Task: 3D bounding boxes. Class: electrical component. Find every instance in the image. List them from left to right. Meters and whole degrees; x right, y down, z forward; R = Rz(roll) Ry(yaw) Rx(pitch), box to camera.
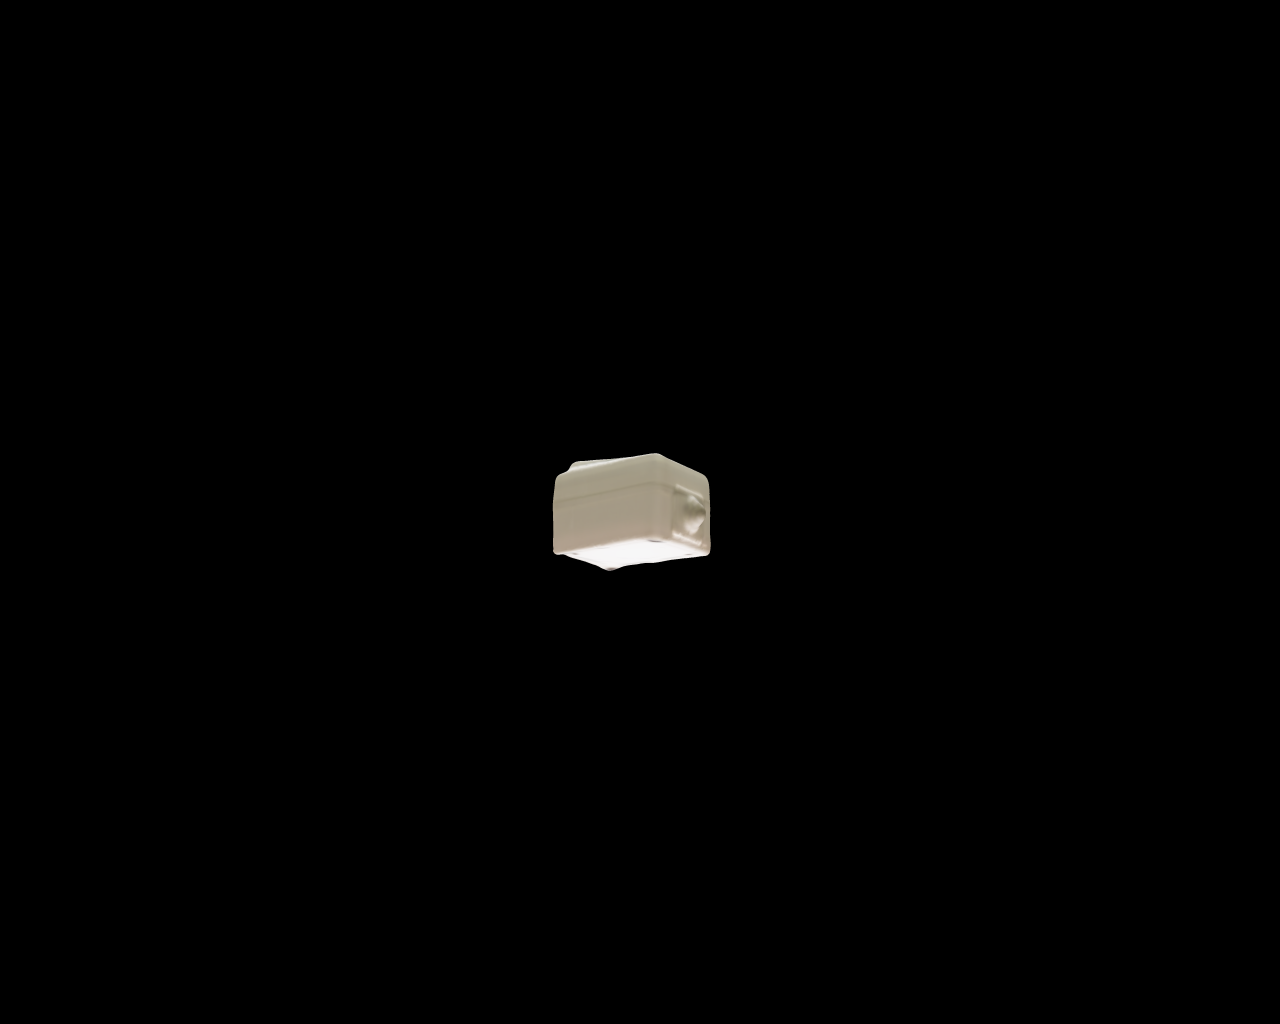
[{"bbox_3d":[0.001,-0.003,0.650,0.096,0.061,0.061,-10,-18,33],"label":"electrical component"}]
